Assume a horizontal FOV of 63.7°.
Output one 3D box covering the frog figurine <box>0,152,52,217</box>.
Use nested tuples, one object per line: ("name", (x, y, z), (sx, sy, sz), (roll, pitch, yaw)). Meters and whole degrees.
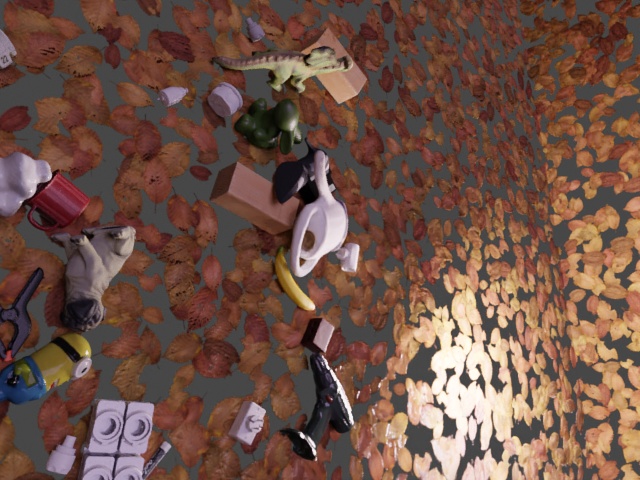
("frog figurine", (-0.576, -0.111, 0.922), (0.138, 0.120, 0.162), (51, 47, 6))

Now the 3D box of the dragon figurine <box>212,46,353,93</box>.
("dragon figurine", (-0.065, -0.497, 1.415), (0.413, 0.241, 0.122), (-13, 94, -46))

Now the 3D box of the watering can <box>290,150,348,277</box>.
("watering can", (0.004, -0.069, 1.376), (0.226, 0.104, 0.343), (-16, 124, -62))
